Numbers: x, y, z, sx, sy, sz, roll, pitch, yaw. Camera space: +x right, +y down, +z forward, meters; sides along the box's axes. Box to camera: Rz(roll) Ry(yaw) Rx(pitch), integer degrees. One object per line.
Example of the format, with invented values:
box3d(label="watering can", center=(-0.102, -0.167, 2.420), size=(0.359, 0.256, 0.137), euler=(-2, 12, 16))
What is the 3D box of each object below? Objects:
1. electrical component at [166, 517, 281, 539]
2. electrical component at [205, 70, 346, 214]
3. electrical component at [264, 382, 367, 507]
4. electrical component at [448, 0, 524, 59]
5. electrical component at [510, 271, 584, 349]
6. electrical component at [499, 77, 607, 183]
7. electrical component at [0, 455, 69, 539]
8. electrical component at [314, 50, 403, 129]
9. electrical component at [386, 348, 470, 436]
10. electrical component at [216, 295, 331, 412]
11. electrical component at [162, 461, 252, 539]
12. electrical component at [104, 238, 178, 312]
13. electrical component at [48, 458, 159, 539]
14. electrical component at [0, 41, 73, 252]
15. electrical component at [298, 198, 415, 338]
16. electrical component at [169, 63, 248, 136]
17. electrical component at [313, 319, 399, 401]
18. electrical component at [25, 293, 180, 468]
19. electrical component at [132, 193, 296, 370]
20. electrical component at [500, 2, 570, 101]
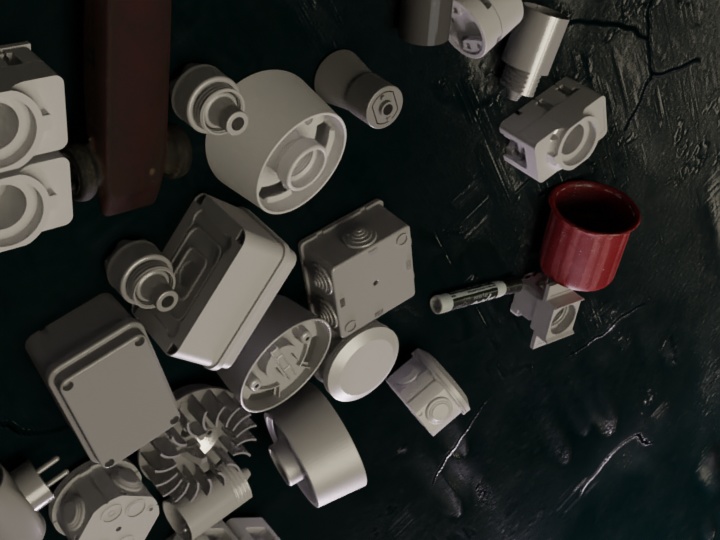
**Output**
box3d(label="electrical component", center=(-0.158, 0.325, 1.030), size=(0.105, 0.060, 0.186), euler=(14, 110, -48))
box3d(label="electrical component", center=(-0.061, -0.094, 0.808), size=(0.099, 0.064, 0.099), euler=(-38, 152, -24))
box3d(label="electrical component", center=(-0.048, 0.163, 0.974), size=(0.060, 0.108, 0.108), euler=(-28, 137, -16))
box3d(label="electrical component", center=(0.097, -0.205, 0.859), size=(0.047, 0.055, 0.055), euler=(-40, 140, -18))
box3d(label="electrical component", center=(0.196, 0.038, 1.138), size=(0.042, 0.064, 0.081), euler=(-15, 129, -34))
box3d(label="electrical component", center=(0.184, -0.129, 1.000), size=(0.089, 0.056, 0.050), euler=(-36, 139, -17))
box3d(label="electrical component", center=(-0.261, 0.171, 0.822), size=(0.079, 0.044, 0.077), euler=(-36, 139, -18))
box3d(label="electrical component", center=(0.001, -0.134, 0.813), size=(0.044, 0.065, 0.044), euler=(-25, 135, -28))
box3d(label="electrical component", center=(0.068, 0.121, 1.071), size=(0.051, 0.080, 0.080), euler=(-40, 140, -4))
box3d(label="electrical component", center=(-0.073, 0.071, 0.906), size=(0.099, 0.064, 0.099), euler=(-25, 133, -30))
box3d(label="electrical component", center=(-0.133, 0.204, 0.970), size=(0.081, 0.043, 0.043), euler=(-32, 138, -33))
box3d(label="electrical component", center=(-0.154, 0.007, 0.779), size=(0.043, 0.062, 0.043), euler=(-25, 135, -28))
box3d(label="electrical component", center=(-0.210, 0.197, 0.886), size=(0.080, 0.051, 0.080), euler=(-25, 135, -28))
box3d(label="electrical component", center=(-0.266, -0.057, 0.624), size=(0.186, 0.060, 0.105), euler=(-20, 132, -33))
box3d(label="electrical component", center=(0.000, 0.000, 0.932), size=(0.100, 0.048, 0.099), euler=(-30, 137, -23))
box3d(label="electrical component", center=(-0.100, -0.113, 0.736), size=(0.043, 0.062, 0.043), euler=(-25, 135, -28))
box3d(label="electrical component", center=(-0.009, 0.075, 0.982), size=(0.080, 0.051, 0.080), euler=(-25, 135, -28))
box3d(label="electrical component", center=(-0.191, 0.085, 0.810), size=(0.078, 0.057, 0.113), euler=(-33, 138, -20))
box3d(label="electrical component", center=(-0.110, 0.010, 0.812), size=(0.057, 0.078, 0.113), euler=(23, 103, -47))
box3d(label="electrical component", center=(0.146, -0.185, 0.929), size=(0.043, 0.043, 0.081), euler=(-4, 123, -42))
